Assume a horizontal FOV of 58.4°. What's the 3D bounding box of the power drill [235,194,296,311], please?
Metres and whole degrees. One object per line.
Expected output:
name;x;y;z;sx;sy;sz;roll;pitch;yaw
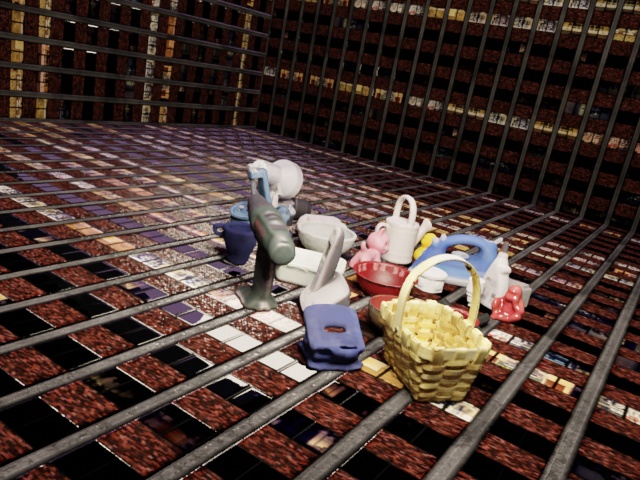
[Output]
power drill;-0.120;0.030;1.194;0.076;0.208;0.228;2;19;-26

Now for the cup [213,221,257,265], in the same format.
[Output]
cup;-0.210;0.009;1.405;0.117;0.095;0.092;12;17;3

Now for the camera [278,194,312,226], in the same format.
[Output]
camera;-0.095;-0.110;1.861;0.137;0.101;0.143;7;17;-12

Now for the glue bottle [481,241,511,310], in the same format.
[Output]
glue bottle;0.444;0.086;1.429;0.037;0.173;0.078;2;19;-27

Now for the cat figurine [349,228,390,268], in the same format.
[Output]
cat figurine;0.144;0.021;1.550;0.067;0.118;0.128;23;20;35

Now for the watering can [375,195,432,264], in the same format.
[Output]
watering can;0.243;-0.037;1.670;0.173;0.194;0.100;-6;24;-45

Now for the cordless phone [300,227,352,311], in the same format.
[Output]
cordless phone;0.020;0.073;1.180;0.094;0.185;0.147;6;17;-14

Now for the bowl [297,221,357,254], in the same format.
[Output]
bowl;0.015;0.006;1.594;0.167;0.075;0.167;10;17;-3

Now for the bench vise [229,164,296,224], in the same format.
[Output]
bench vise;-0.163;-0.104;1.590;0.121;0.220;0.208;21;19;30

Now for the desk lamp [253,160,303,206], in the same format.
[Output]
desk lamp;-0.154;-0.138;1.717;0.117;0.213;0.204;20;19;28

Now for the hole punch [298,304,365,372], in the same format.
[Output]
hole punch;0.024;0.172;1.019;0.109;0.091;0.101;5;18;-19

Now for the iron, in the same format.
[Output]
iron;0.380;0.044;1.583;0.258;0.141;0.118;8;17;-9

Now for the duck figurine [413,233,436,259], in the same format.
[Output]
duck figurine;0.326;0.024;1.714;0.078;0.086;0.104;6;17;-15

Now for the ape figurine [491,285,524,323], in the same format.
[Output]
ape figurine;0.456;0.150;1.369;0.076;0.092;0.077;-1;20;-33

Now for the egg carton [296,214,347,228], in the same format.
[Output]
egg carton;0.007;-0.031;1.720;0.151;0.069;0.107;4;18;-22
